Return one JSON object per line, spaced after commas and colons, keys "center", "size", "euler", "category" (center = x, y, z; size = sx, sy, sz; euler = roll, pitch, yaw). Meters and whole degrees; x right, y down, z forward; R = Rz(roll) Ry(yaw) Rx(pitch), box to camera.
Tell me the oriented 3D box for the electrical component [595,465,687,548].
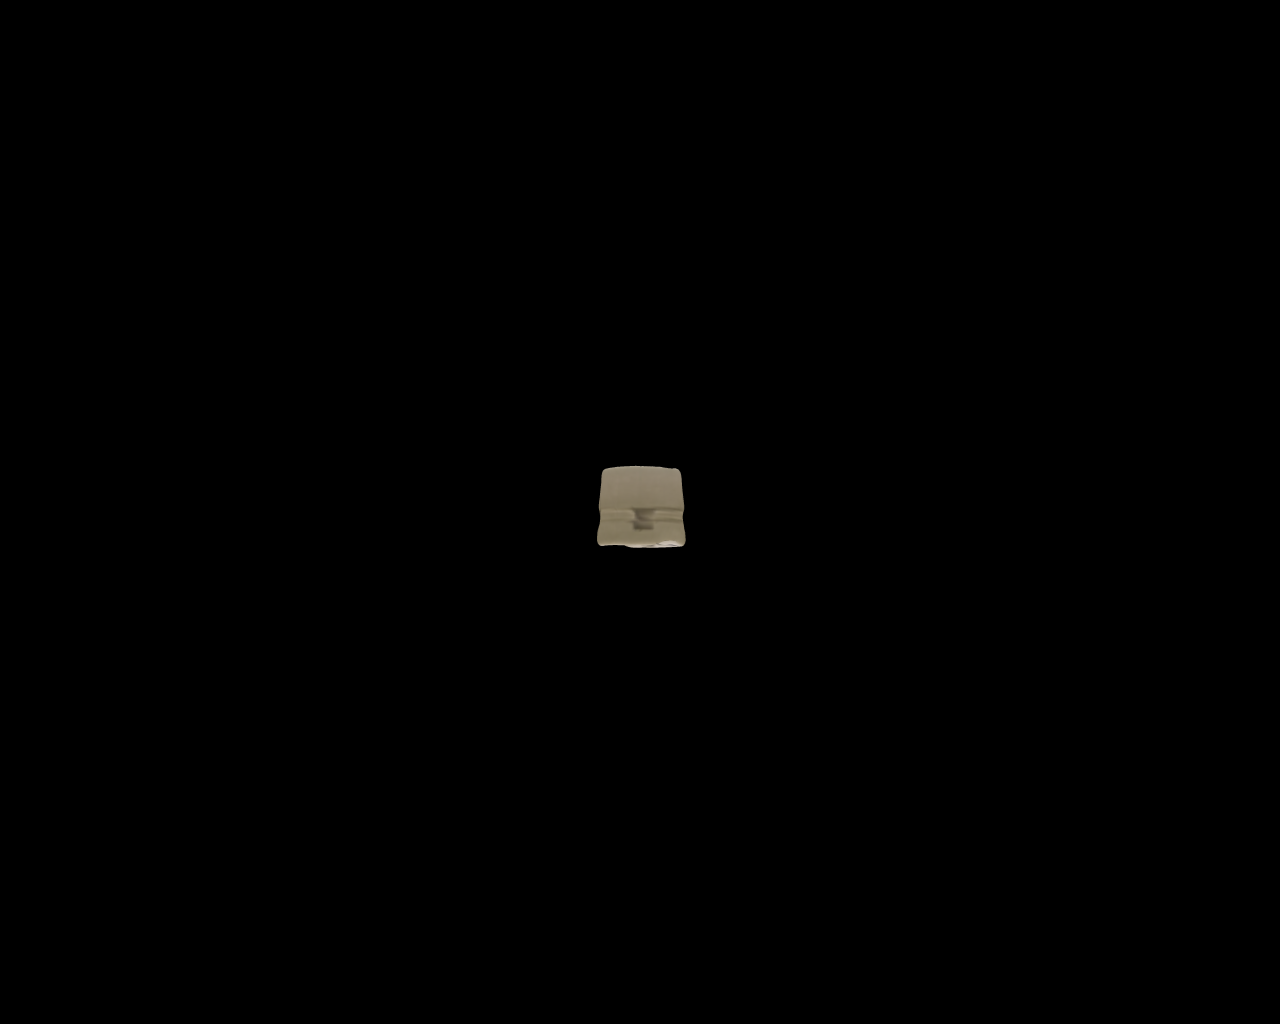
{"center": [0.001, -0.003, 0.650], "size": [0.055, 0.047, 0.055], "euler": [0, -5, 0], "category": "electrical component"}
